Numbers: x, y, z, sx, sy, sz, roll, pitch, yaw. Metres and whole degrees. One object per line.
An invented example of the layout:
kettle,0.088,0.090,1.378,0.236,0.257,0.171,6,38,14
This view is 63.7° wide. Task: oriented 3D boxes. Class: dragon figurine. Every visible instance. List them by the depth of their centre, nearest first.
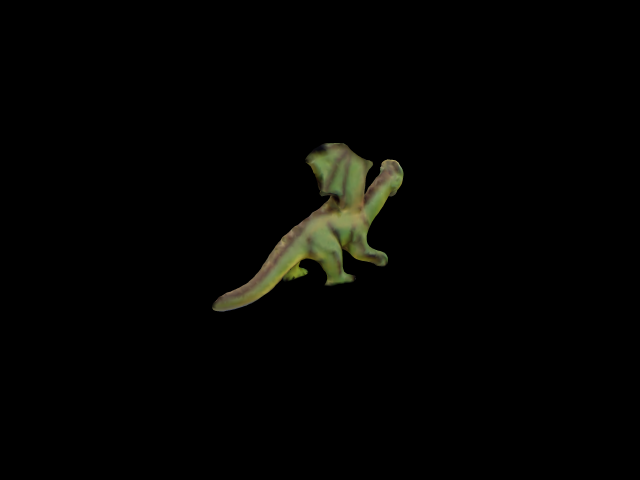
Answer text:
dragon figurine,0.003,-0.043,0.850,0.414,0.239,0.123,-19,28,-38
